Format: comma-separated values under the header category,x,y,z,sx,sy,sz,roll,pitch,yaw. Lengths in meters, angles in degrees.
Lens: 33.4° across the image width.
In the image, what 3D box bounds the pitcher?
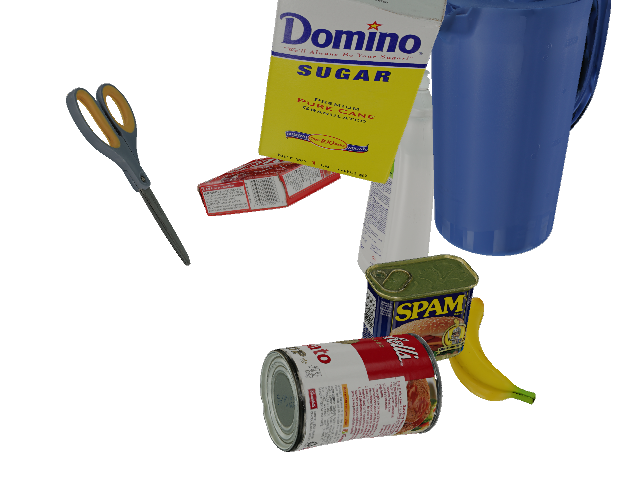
category,x,y,z,sx,sy,sz,roll,pitch,yaw
pitcher,0.166,-0.116,0.926,0.149,0.243,0.145,6,33,12

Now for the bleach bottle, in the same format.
category,x,y,z,sx,sy,sz,roll,pitch,yaw
bleach bottle,0.098,-0.073,1.242,0.068,0.251,0.103,-2,23,-22

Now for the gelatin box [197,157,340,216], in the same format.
category,x,y,z,sx,sy,sz,roll,pitch,yaw
gelatin box,-0.041,-0.047,0.846,0.089,0.030,0.073,-5,17,39

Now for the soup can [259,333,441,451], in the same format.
category,x,y,z,sx,sy,sz,roll,pitch,yaw
soup can,0.019,0.100,0.702,0.102,0.068,0.069,-4,2,-25

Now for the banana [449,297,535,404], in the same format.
category,x,y,z,sx,sy,sz,roll,pitch,yaw
banana,0.169,0.119,1.163,0.069,0.037,0.198,11,27,-16

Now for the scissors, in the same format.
category,x,y,z,sx,sy,sz,roll,pitch,yaw
scissors,-0.179,-0.075,1.062,0.016,0.201,0.096,-24,27,25

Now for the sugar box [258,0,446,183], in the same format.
category,x,y,z,sx,sy,sz,roll,pitch,yaw
sugar box,0.015,-0.104,0.655,0.093,0.048,0.176,12,-26,0

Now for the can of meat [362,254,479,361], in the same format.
category,x,y,z,sx,sy,sz,roll,pitch,yaw
can of meat,0.090,0.067,0.992,0.102,0.084,0.057,-8,33,-19
